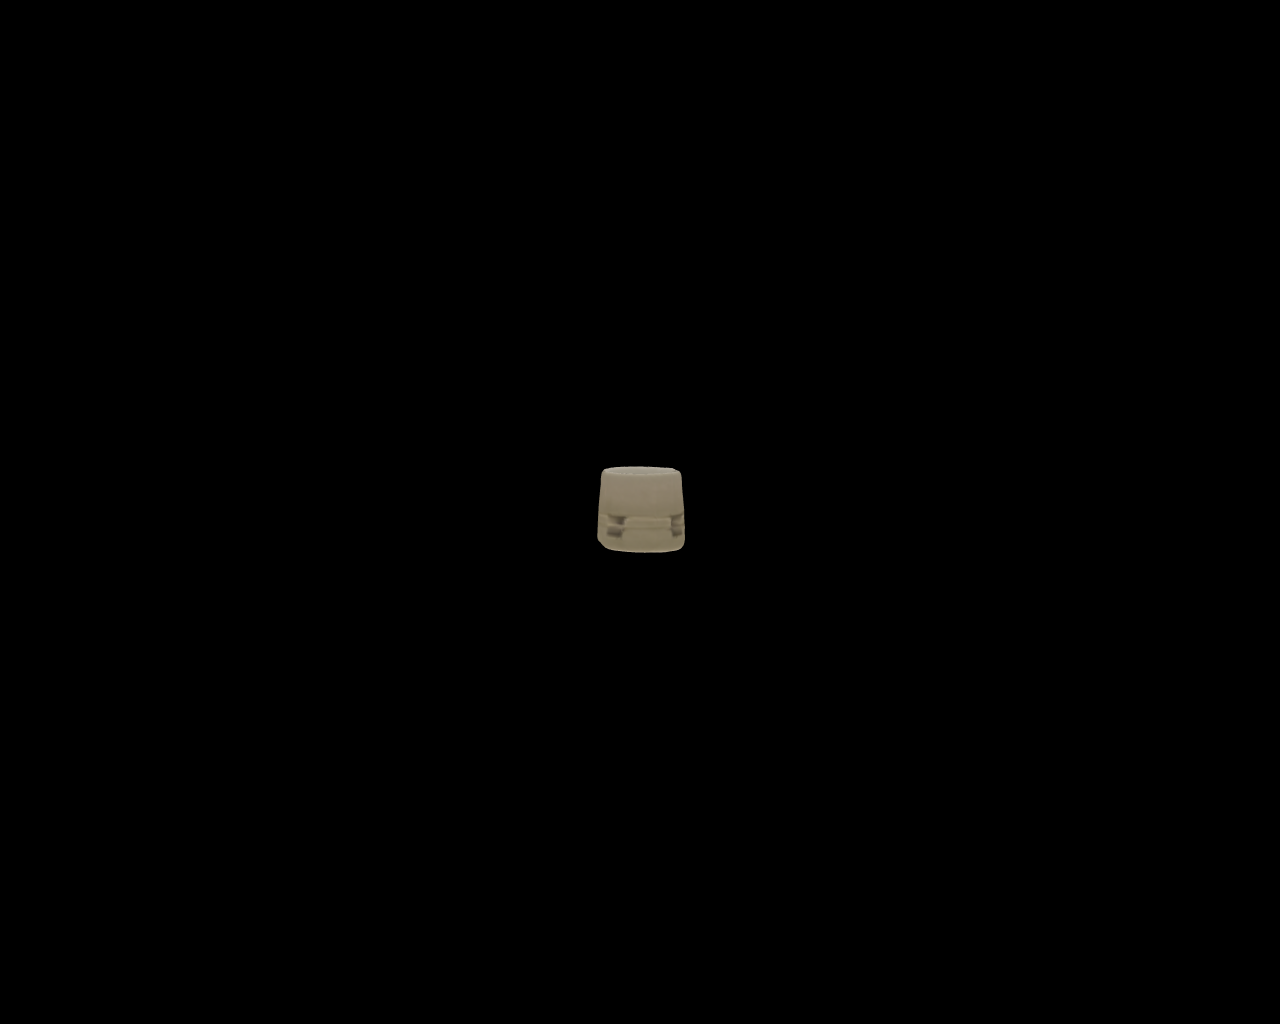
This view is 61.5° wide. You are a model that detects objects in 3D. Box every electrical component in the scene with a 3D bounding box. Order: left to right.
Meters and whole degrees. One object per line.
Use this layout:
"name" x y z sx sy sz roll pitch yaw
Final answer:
"electrical component" 0.001 -0.003 0.650 0.055 0.047 0.055 0 8 0
